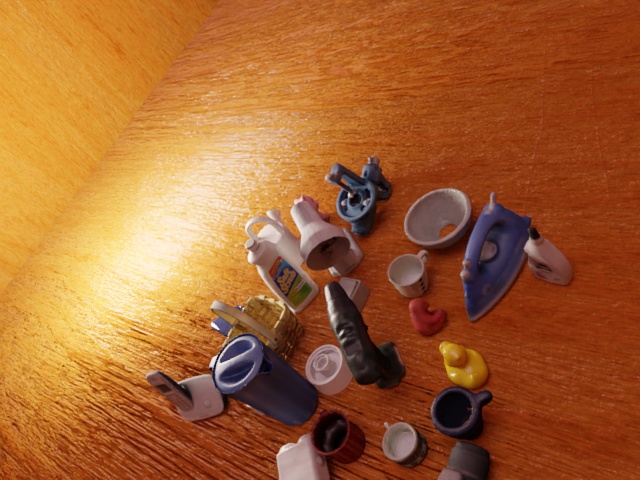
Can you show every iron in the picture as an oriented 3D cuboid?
[{"bbox_3d":[0.346,0.031,1.204,0.118,0.142,0.258,9,62,43],"label":"iron"}]

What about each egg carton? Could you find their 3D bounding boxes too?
[{"bbox_3d":[-0.030,0.480,1.176,0.107,0.070,0.150,-32,41,13],"label":"egg carton"}]

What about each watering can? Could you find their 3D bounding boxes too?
[{"bbox_3d":[-0.130,-0.006,1.583,0.101,0.195,0.172,-35,41,10],"label":"watering can"}]

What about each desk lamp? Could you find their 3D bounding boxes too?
[{"bbox_3d":[0.013,0.005,1.441,0.118,0.214,0.202,-37,40,7],"label":"desk lamp"}]

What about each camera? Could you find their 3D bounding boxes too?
[{"bbox_3d":[0.254,0.419,0.972,0.142,0.101,0.137,2,57,40],"label":"camera"}]

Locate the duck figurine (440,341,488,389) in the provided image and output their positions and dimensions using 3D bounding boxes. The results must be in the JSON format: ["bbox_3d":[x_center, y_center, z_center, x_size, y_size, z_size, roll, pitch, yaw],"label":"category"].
[{"bbox_3d":[0.275,0.239,1.124,0.077,0.086,0.104,-45,40,-2],"label":"duck figurine"}]

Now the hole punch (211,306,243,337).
[{"bbox_3d":[-0.224,0.225,1.539,0.108,0.091,0.101,17,68,46],"label":"hole punch"}]

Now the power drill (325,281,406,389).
[{"bbox_3d":[0.092,0.216,1.198,0.075,0.209,0.229,-33,41,12],"label":"power drill"}]

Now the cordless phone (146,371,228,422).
[{"bbox_3d":[-0.330,0.372,1.423,0.147,0.186,0.094,-23,44,23],"label":"cordless phone"}]

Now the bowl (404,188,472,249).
[{"bbox_3d":[0.290,-0.038,1.362,0.167,0.075,0.167,-22,44,23],"label":"bowl"}]

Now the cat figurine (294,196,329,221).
[{"bbox_3d":[-0.025,-0.073,1.616,0.067,0.118,0.127,-35,41,10],"label":"cat figurine"}]

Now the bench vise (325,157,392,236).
[{"bbox_3d":[0.089,-0.145,1.506,0.121,0.220,0.207,-15,47,29],"label":"bench vise"}]

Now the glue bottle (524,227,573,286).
[{"bbox_3d":[0.433,0.026,1.112,0.077,0.174,0.037,13,65,45],"label":"glue bottle"}]

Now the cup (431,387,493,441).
[{"bbox_3d":[0.272,0.320,1.048,0.117,0.095,0.091,-34,41,11],"label":"cup"}]

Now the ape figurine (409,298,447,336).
[{"bbox_3d":[0.223,0.158,1.232,0.076,0.092,0.077,-51,41,-9],"label":"ape figurine"}]
